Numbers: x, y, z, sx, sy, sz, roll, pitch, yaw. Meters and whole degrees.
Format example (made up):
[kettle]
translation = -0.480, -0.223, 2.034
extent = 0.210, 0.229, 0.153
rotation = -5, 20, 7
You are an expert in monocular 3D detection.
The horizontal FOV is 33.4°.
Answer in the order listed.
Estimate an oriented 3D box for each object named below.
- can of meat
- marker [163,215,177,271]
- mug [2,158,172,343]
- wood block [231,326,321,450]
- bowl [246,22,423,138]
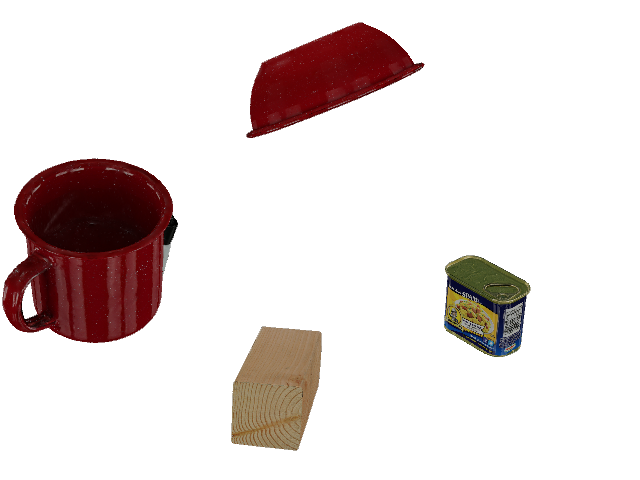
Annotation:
[can of meat]
translation = 0.193, 0.078, 1.252
extent = 0.057, 0.084, 0.102
rotation = -23, 37, -34
[marker]
translation = -0.156, 0.026, 1.009
extent = 0.020, 0.121, 0.020
rotation = 15, 32, -10
[mug]
translation = -0.146, 0.015, 0.655
extent = 0.093, 0.081, 0.117
rotation = 28, 45, 21
[wood block]
translation = -0.056, 0.196, 1.450
extent = 0.091, 0.090, 0.206
rotation = 5, 16, 6
[bowl]
translation = 0.002, -0.141, 0.899
extent = 0.162, 0.055, 0.162
rotation = -22, 9, 3
